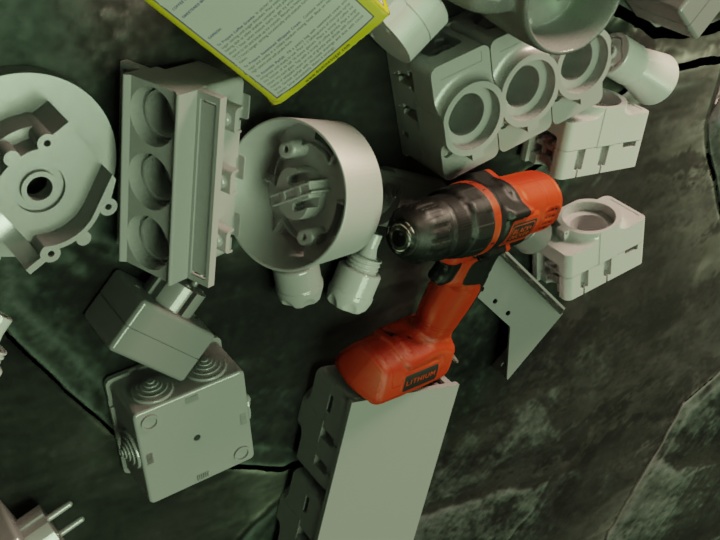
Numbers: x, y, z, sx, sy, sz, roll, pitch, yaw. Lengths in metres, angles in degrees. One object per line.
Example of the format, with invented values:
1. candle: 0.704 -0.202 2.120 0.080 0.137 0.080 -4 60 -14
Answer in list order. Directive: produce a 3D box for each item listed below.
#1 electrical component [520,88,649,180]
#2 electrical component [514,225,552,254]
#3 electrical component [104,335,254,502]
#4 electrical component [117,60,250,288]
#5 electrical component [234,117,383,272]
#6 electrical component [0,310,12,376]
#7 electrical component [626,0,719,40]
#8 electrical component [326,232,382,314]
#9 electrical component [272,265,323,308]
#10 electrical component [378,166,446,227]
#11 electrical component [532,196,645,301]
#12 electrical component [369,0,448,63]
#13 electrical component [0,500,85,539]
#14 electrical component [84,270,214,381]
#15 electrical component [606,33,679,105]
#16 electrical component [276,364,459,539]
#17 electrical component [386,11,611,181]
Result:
1. electrical component: 0.179 -0.112 0.855 0.089 0.050 0.055 -12 124 -32
2. electrical component: 0.128 -0.039 0.870 0.044 0.044 0.065 -54 139 4
3. electrical component: -0.125 0.106 0.762 0.100 0.048 0.099 -21 128 -26
4. electrical component: -0.108 -0.061 0.657 0.063 0.079 0.121 -29 135 -49
5. electrical component: -0.035 -0.051 0.700 0.064 0.099 0.099 -11 123 -40
6. electrical component: -0.235 0.051 0.648 0.048 0.048 0.062 37 85 -45
7. electrical component: 0.232 -0.223 0.814 0.047 0.066 0.077 -52 135 2
8. electrical component: 0.000 0.000 0.801 0.035 0.035 0.061 11 107 -41
9. electrical component: -0.046 -0.005 0.762 0.035 0.035 0.061 -25 127 -23
10. electrical component: 0.022 -0.052 0.778 0.081 0.043 0.043 9 111 -41
11. electrical component: 0.196 -0.023 0.925 0.089 0.050 0.055 -25 130 -23
12. electrical component: -0.006 -0.177 0.670 0.073 0.052 0.138 -47 135 -4
13. electrical component: -0.226 0.187 0.737 0.077 0.047 0.065 -35 133 -15
14. electrical component: -0.127 0.022 0.707 0.066 0.047 0.076 33 95 -45
15. electrical component: 0.218 -0.163 0.861 0.065 0.044 0.044 18 106 -38
16. electrical component: 0.001 0.164 0.887 0.105 0.060 0.186 -5 120 -35
17. electrical component: 0.102 -0.139 0.771 0.150 0.062 0.089 -28 131 -20
